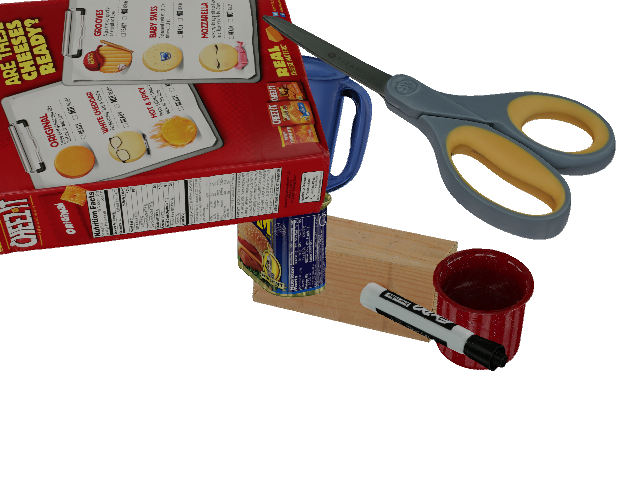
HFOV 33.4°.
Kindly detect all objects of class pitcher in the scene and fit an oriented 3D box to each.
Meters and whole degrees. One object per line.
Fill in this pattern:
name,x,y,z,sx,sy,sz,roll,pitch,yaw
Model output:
pitcher,-0.032,-0.116,1.406,0.144,0.243,0.149,-2,24,-23

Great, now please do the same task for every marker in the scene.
marker,0.078,0.060,0.743,0.121,0.020,0.020,26,16,37

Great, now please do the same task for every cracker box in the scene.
cracker box,-0.115,-0.083,0.696,0.213,0.164,0.072,-8,-35,-10

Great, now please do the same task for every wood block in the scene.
wood block,0.037,0.035,1.187,0.206,0.091,0.090,12,24,17

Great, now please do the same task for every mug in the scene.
mug,0.148,0.060,1.017,0.093,0.081,0.117,-9,40,-9

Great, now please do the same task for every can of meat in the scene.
can of meat,-0.034,-0.007,0.914,0.057,0.084,0.102,-10,25,-26

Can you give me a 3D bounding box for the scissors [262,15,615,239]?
scissors,0.062,-0.074,0.530,0.096,0.016,0.202,-25,53,-22
